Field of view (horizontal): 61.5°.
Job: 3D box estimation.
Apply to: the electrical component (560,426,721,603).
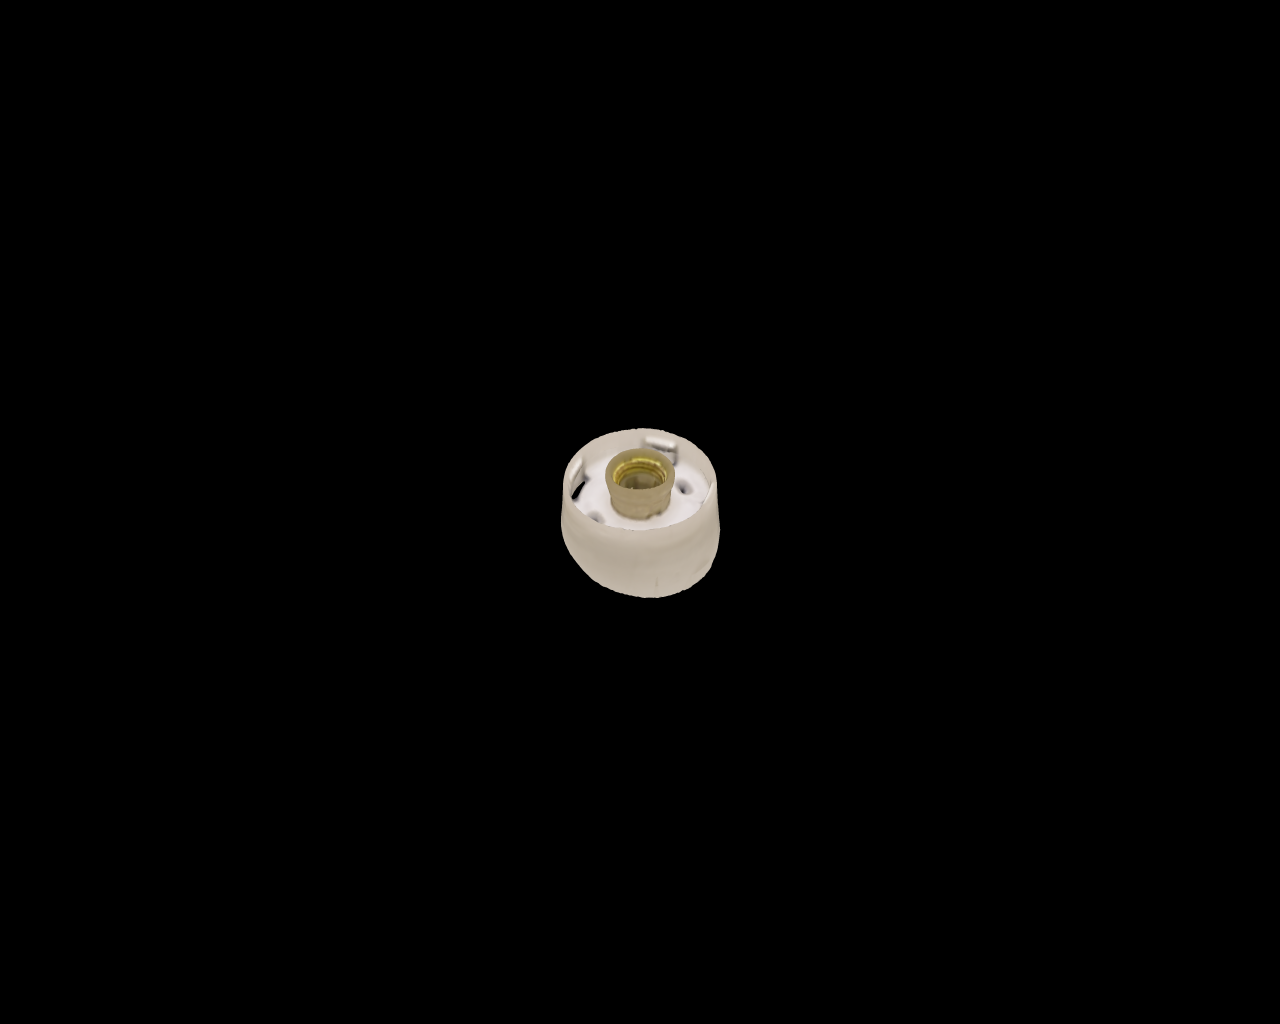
[{"bbox_3d":[0.001,-0.003,0.650,0.099,0.099,0.064,0,-45,0],"label":"electrical component"}]
